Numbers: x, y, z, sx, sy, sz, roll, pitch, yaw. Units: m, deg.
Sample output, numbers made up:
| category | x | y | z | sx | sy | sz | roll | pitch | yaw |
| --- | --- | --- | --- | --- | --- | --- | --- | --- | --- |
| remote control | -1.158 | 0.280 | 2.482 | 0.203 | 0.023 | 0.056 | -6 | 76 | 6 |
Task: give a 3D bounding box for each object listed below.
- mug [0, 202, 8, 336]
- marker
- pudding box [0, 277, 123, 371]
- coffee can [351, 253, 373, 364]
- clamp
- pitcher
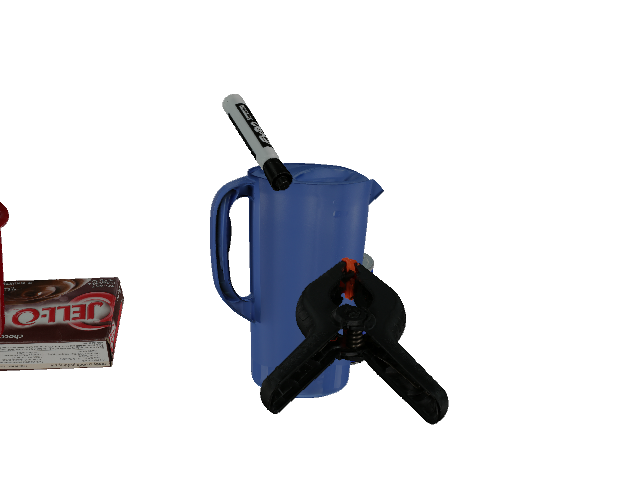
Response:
| category | x | y | z | sx | sy | sz | roll | pitch | yaw |
| --- | --- | --- | --- | --- | --- | --- | --- | --- | --- |
| mug | -0.241 | 0.026 | 0.633 | 0.093 | 0.081 | 0.117 | 19 | 27 | 32 |
| marker | -0.052 | -0.081 | 0.876 | 0.020 | 0.020 | 0.121 | 0 | 39 | -30 |
| pudding box | -0.237 | 0.074 | 0.951 | 0.113 | 0.039 | 0.090 | -4 | 33 | -1 |
| coffee can | 0.024 | 0.094 | 1.522 | 0.103 | 0.140 | 0.103 | 0 | 21 | 0 |
| clamp | 0.031 | 0.070 | 0.742 | 0.120 | 0.039 | 0.171 | 14 | 33 | 2 |
| pitcher | -0.027 | 0.040 | 1.145 | 0.149 | 0.243 | 0.144 | 8 | 14 | 22 |
